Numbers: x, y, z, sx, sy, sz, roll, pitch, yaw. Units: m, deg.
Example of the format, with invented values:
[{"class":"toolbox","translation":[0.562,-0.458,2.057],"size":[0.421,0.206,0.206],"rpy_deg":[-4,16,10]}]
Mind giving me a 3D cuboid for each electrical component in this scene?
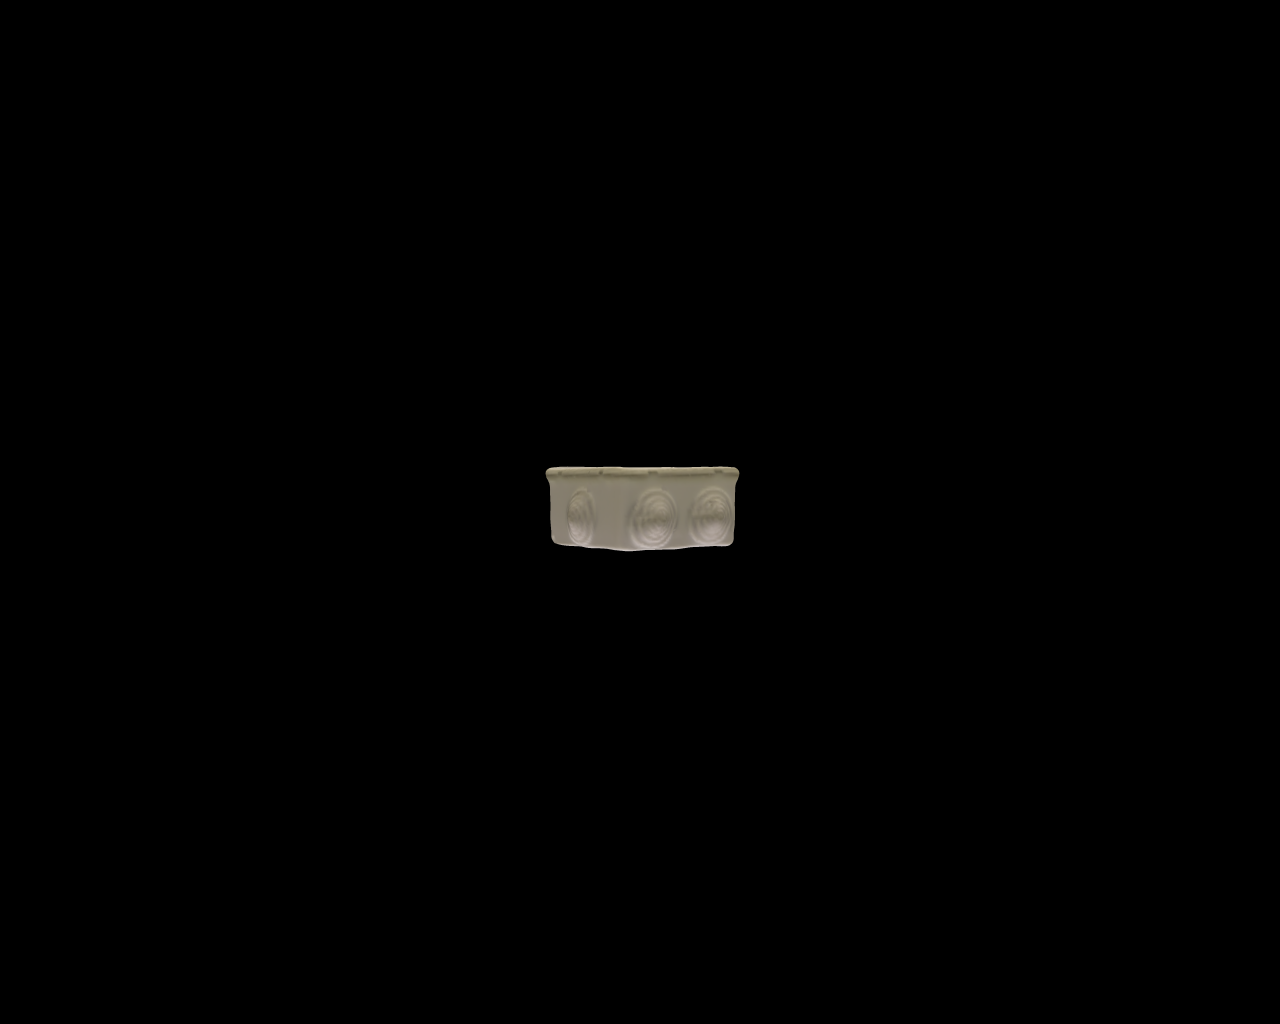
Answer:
[{"class":"electrical component","translation":[0.001,-0.003,0.650],"size":[0.100,0.048,0.099],"rpy_deg":[-1,3,-34]}]
